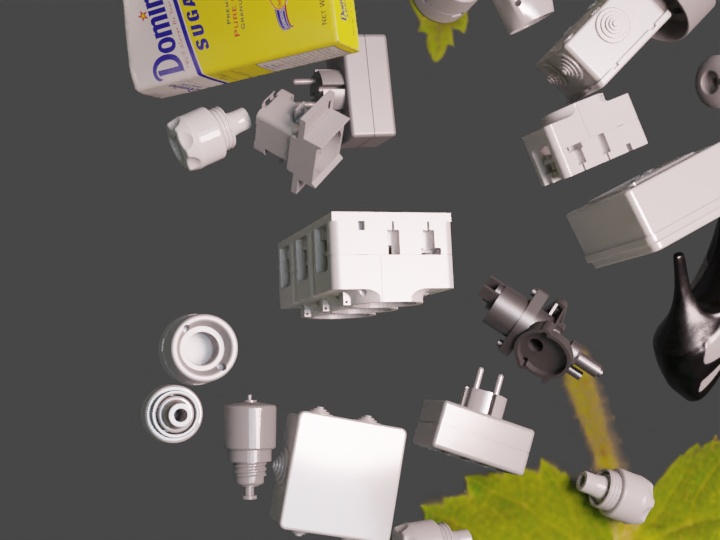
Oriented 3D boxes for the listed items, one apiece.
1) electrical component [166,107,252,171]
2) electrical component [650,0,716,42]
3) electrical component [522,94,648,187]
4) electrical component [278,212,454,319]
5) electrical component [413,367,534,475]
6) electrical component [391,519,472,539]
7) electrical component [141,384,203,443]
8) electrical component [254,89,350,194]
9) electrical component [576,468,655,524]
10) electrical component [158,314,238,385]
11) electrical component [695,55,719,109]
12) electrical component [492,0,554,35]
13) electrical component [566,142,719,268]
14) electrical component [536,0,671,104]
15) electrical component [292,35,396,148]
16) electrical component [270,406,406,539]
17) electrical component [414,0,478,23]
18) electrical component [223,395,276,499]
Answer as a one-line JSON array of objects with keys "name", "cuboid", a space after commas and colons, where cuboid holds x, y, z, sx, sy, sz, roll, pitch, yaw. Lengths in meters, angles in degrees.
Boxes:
[{"name": "electrical component", "cuboid": [-0.115, -0.106, 0.834, 0.062, 0.043, 0.043, -27, 93, -20]}, {"name": "electrical component", "cuboid": [0.266, -0.252, 0.952, 0.099, 0.099, 0.064, 40, 80, -11]}, {"name": "electrical component", "cuboid": [0.194, -0.117, 0.935, 0.089, 0.050, 0.055, -23, 92, -19]}, {"name": "electrical component", "cuboid": [0.000, 0.000, 0.805, 0.089, 0.150, 0.061, 0, 83, -19]}, {"name": "electrical component", "cuboid": [0.098, 0.118, 0.880, 0.083, 0.047, 0.075, 20, 78, -16]}, {"name": "electrical component", "cuboid": [0.059, 0.220, 0.859, 0.062, 0.043, 0.043, -4, 86, -21]}, {"name": "electrical component", "cuboid": [-0.137, 0.106, 0.794, 0.043, 0.062, 0.043, 2, 84, -18]}, {"name": "electrical component", "cuboid": [-0.048, -0.105, 0.841, 0.064, 0.081, 0.042, 29, 52, 12]}, {"name": "electrical component", "cuboid": [0.215, 0.189, 0.915, 0.062, 0.043, 0.043, 22, 78, -14]}, {"name": "electrical component", "cuboid": [-0.121, 0.059, 0.812, 0.055, 0.047, 0.055, 2, 84, -18]}, {"name": "electrical component", "cuboid": [0.347, -0.176, 0.998, 0.062, 0.048, 0.048, -9, 87, -28]}, {"name": "electrical component", "cuboid": [0.147, -0.256, 0.937, 0.079, 0.044, 0.077, -28, 93, -19]}, {"name": "electrical component", "cuboid": [0.251, -0.054, 0.918, 0.109, 0.109, 0.056, -27, 91, -19]}, {"name": "electrical component", "cuboid": [0.205, -0.196, 0.921, 0.048, 0.100, 0.099, 45, 84, -5]}, {"name": "electrical component", "cuboid": [-0.018, -0.143, 0.868, 0.076, 0.047, 0.083, -4, 86, -19]}, {"name": "electrical component", "cuboid": [-0.019, 0.159, 0.836, 0.100, 0.048, 0.099, 13, 81, -17]}, {"name": "electrical component", "cuboid": [0.078, -0.243, 0.911, 0.055, 0.047, 0.055, 2, 84, -18]}, {"name": "electrical component", "cuboid": [-0.084, 0.135, 0.821, 0.040, 0.040, 0.078, 2, 84, -18]}]
